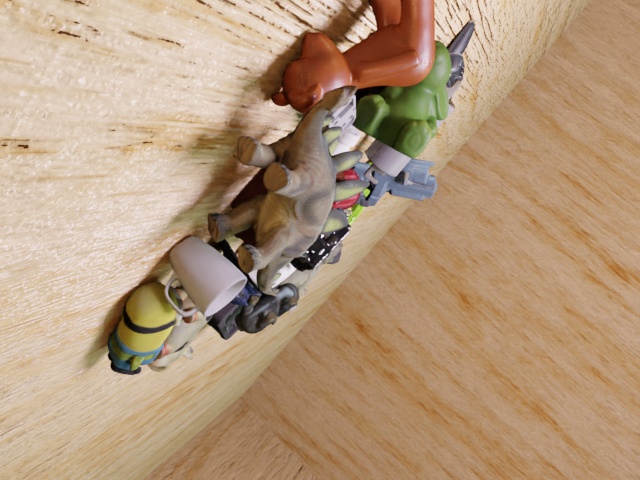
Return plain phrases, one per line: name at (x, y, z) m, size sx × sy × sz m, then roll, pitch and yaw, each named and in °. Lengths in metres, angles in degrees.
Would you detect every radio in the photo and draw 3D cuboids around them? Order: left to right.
radio at (-0.191, 0.139, 1.178) m, size 0.131 × 0.073 × 0.229 m, roll -45°, pitch 168°, yaw -18°

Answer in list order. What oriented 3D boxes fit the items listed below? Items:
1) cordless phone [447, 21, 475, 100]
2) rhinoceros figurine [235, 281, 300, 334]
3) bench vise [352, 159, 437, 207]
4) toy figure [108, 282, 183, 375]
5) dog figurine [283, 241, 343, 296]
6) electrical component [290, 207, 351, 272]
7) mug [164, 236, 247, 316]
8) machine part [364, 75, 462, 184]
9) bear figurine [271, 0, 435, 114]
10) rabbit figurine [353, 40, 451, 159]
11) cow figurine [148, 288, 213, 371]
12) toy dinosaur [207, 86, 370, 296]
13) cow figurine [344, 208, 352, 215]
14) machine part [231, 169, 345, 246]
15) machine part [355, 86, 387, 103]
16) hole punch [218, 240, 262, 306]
cordless phone at (0.276, -0.383, 1.120) m, size 0.184 × 0.089 × 0.146 m, roll -59°, pitch 168°, yaw 4°
rhinoceros figurine at (-0.102, 0.144, 1.157) m, size 0.112 × 0.073 × 0.190 m, roll -55°, pitch 167°, yaw 32°
bench vise at (0.148, -0.185, 1.143) m, size 0.129 × 0.224 × 0.240 m, roll -27°, pitch 129°, yaw -75°
toy figure at (-0.275, 0.141, 0.826) m, size 0.180 × 0.082 × 0.089 m, roll -49°, pitch 172°, yaw 26°
dog figurine at (-0.045, 0.060, 1.293) m, size 0.190 × 0.121 × 0.172 m, roll -46°, pitch 177°, yaw 32°
electrical component at (-0.002, -0.003, 1.038) m, size 0.134 × 0.058 × 0.115 m, roll -47°, pitch -170°, yaw -17°
mug at (-0.182, 0.055, 0.795) m, size 0.109 × 0.107 × 0.080 m, roll -39°, pitch 167°, yaw -19°
machine part at (0.163, -0.202, 0.986) m, size 0.243 × 0.079 × 0.079 m, roll -49°, pitch 170°, yaw 26°
bear figurine at (0.035, -0.227, 0.646) m, size 0.196 × 0.131 × 0.120 m, roll -14°, pitch -162°, yaw -13°
rabbit figurine at (0.156, -0.218, 0.837) m, size 0.170 × 0.121 × 0.159 m, roll -62°, pitch 159°, yaw 14°
cow figurine at (-0.261, 0.164, 0.980) m, size 0.195 × 0.085 × 0.127 m, roll -51°, pitch 163°, yaw 21°
toy dinosaur at (-0.042, -0.031, 0.734) m, size 0.198 × 0.105 × 0.471 m, roll -20°, pitch 156°, yaw -36°
cow figurine at (0.017, -0.039, 1.169) m, size 0.167 × 0.068 × 0.098 m, roll -55°, pitch 174°, yaw -27°
machine part at (-0.052, -0.067, 0.919) m, size 0.201 × 0.087 × 0.201 m, roll -46°, pitch 171°, yaw 3°
machine part at (0.131, -0.274, 0.950) m, size 0.179 × 0.056 × 0.179 m, roll -43°, pitch 169°, yaw -11°
hole punch at (-0.165, 0.066, 0.912) m, size 0.092 × 0.116 × 0.142 m, roll -36°, pitch 168°, yaw -11°
